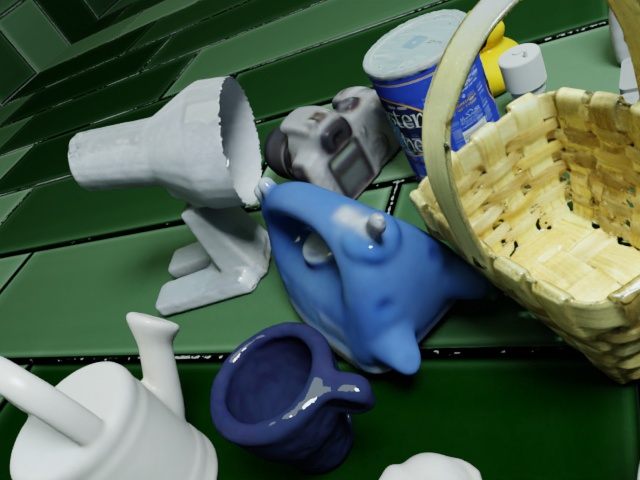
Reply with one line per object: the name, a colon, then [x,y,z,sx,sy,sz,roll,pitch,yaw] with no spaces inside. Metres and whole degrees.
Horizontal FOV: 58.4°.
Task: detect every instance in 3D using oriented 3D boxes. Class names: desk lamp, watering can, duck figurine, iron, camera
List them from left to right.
watering can: [-0.165,0.132,0.415,0.100,0.195,0.173,-12,40,27]
desk lamp: [-0.130,-0.040,0.576,0.203,0.214,0.118,-19,38,19]
camera: [0.001,-0.117,0.663,0.136,0.101,0.143,19,60,48]
iron: [0.004,0.002,0.484,0.119,0.142,0.257,-45,37,-16]
duck figurine: [0.188,-0.221,0.655,0.077,0.086,0.105,2,48,39]

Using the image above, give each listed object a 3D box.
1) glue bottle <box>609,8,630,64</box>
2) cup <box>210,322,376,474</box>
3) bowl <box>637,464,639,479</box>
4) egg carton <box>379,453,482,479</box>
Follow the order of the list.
glue bottle: [0.301,-0.249,0.526,0.078,0.174,0.037,-9,42,30]
cup: [-0.004,0.118,0.393,0.117,0.095,0.092,-6,43,32]
bowl: [0.222,0.126,0.226,0.167,0.075,0.167,-21,37,17]
egg carton: [0.055,0.186,0.289,0.107,0.070,0.150,11,54,44]
